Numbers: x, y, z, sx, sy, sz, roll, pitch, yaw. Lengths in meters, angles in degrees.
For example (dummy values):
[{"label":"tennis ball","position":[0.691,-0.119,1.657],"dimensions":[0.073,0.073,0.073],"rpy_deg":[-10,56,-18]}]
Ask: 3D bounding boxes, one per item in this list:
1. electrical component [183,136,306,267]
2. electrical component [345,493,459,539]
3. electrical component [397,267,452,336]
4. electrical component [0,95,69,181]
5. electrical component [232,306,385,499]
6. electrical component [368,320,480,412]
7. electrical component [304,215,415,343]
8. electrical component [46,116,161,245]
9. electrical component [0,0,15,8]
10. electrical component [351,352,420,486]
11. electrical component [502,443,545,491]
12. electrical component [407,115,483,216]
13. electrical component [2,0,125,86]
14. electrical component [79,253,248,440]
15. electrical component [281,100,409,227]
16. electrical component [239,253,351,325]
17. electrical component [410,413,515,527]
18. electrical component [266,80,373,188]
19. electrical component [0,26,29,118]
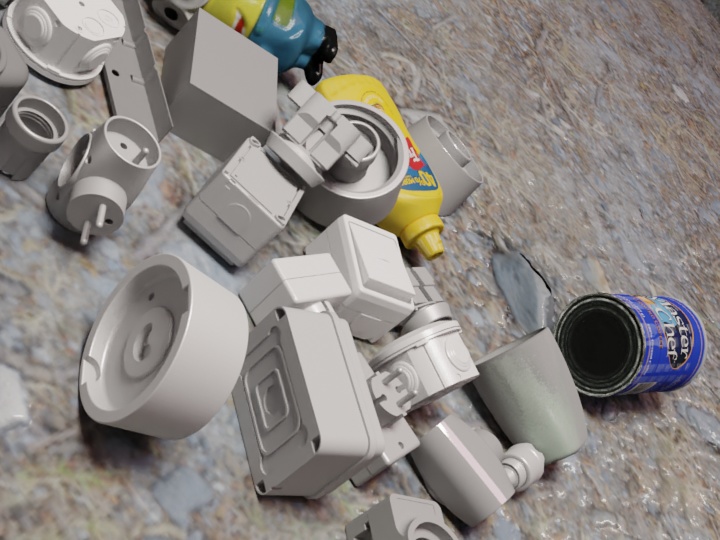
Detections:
[{"label":"electrical component","position":[-0.089,-0.054,0.834],"dimensions":[0.062,0.061,0.096],"rpy_deg":[43,25,-11]},{"label":"electrical component","position":[0.034,0.201,0.719],"dimensions":[0.050,0.056,0.089],"rpy_deg":[20,43,-38]},{"label":"electrical component","position":[0.047,0.031,0.919],"dimensions":[0.066,0.048,0.055],"rpy_deg":[-2,51,-51]},{"label":"electrical component","position":[-0.223,-0.087,0.715],"dimensions":[0.040,0.046,0.040],"rpy_deg":[31,37,-27]},{"label":"electrical component","position":[-0.038,0.090,0.728],"dimensions":[0.057,0.078,0.113],"rpy_deg":[11,48,-40]},{"label":"electrical component","position":[0.050,0.076,0.845],"dimensions":[0.080,0.080,0.051],"rpy_deg":[-10,70,-53]},{"label":"electrical component","position":[0.000,0.000,0.878],"dimensions":[0.062,0.061,0.096],"rpy_deg":[20,43,-37]},{"label":"electrical component","position":[-0.172,-0.050,0.709],"dimensions":[0.044,0.077,0.079],"rpy_deg":[30,37,-29]},{"label":"electrical component","position":[-0.249,-0.260,0.830],"dimensions":[0.057,0.078,0.113],"rpy_deg":[47,32,-10]},{"label":"electrical component","position":[0.011,0.098,0.778],"dimensions":[0.083,0.076,0.047],"rpy_deg":[56,33,10]},{"label":"electrical component","position":[0.126,0.166,0.886],"dimensions":[0.061,0.035,0.035],"rpy_deg":[-20,73,-53]},{"label":"electrical component","position":[0.078,-0.108,1.100],"dimensions":[0.099,0.064,0.099],"rpy_deg":[44,20,-20]},{"label":"electrical component","position":[-0.222,-0.183,0.809],"dimensions":[0.080,0.051,0.080],"rpy_deg":[31,37,-27]},{"label":"electrical component","position":[-0.114,0.051,0.654],"dimensions":[0.060,0.108,0.108],"rpy_deg":[30,37,-38]},{"label":"electrical component","position":[-0.010,-0.095,0.922],"dimensions":[0.108,0.060,0.108],"rpy_deg":[7,63,-13]},{"label":"electrical component","position":[-0.040,0.033,0.809],"dimensions":[0.066,0.047,0.076],"rpy_deg":[-8,62,-51]},{"label":"electrical component","position":[0.087,0.149,0.843],"dimensions":[0.077,0.044,0.079],"rpy_deg":[51,34,9]},{"label":"electrical component","position":[-0.037,-0.103,0.857],"dimensions":[0.078,0.057,0.058],"rpy_deg":[43,0,-7]},{"label":"electrical component","position":[-0.267,-0.128,0.692],"dimensions":[0.095,0.059,0.053],"rpy_deg":[-15,69,-55]}]
